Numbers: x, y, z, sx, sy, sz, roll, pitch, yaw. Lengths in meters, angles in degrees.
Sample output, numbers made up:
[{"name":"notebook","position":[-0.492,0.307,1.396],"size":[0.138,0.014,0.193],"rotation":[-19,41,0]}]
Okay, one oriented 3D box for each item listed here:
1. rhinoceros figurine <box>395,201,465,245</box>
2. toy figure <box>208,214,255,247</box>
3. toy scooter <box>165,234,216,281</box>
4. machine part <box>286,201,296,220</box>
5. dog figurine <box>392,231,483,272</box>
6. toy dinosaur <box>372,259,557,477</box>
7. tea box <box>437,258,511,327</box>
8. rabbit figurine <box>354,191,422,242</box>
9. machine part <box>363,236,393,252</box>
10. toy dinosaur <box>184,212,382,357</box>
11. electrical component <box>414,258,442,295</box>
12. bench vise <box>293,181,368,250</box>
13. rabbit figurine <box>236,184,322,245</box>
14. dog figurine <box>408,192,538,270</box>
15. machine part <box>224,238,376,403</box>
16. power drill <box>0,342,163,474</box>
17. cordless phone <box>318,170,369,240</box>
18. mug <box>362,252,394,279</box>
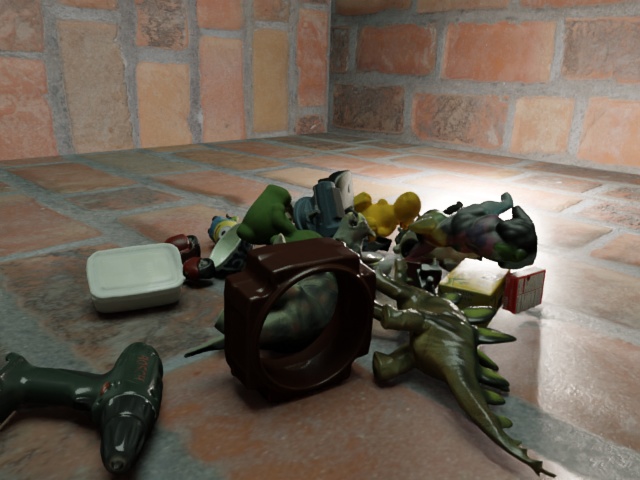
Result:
[{"name":"rhinoceros figurine","position":[0.275,-0.025,1.306],"size":[0.190,0.073,0.112],"rotation":[-28,-33,20]},{"name":"toy figure","position":[-0.216,-0.012,1.292],"size":[0.089,0.082,0.180],"rotation":[-7,17,-21]},{"name":"toy scooter","position":[-0.307,0.044,1.123],"size":[0.135,0.075,0.184],"rotation":[-11,25,-25]},{"name":"machine part","position":[-0.012,-0.078,1.522],"size":[0.243,0.079,0.079],"rotation":[-9,20,-26]},{"name":"dog figurine","position":[0.278,0.020,1.238],"size":[0.173,0.121,0.190],"rotation":[15,8,28]},{"name":"toy dinosaur","position":[0.177,0.147,0.783],"size":[0.199,0.105,0.472],"rotation":[6,27,-6]},{"name":"tea box","position":[0.294,0.095,1.018],"size":[0.098,0.068,0.169],"rotation":[10,19,28]},{"name":"rabbit figurine","position":[0.185,-0.057,1.365],"size":[0.173,0.162,0.122],"rotation":[-28,43,23]},{"name":"machine part","position":[0.114,0.024,1.279],"size":[0.084,0.039,0.139],"rotation":[11,21,43]},{"name":"toy dinosaur","position":[-0.033,0.104,0.872],"size":[0.192,0.131,0.405],"rotation":[29,43,7]},{"name":"electrical component","position":[0.205,0.084,1.011],"size":[0.045,0.102,0.078],"rotation":[-6,41,-3]},{"name":"bench vise","position":[-0.009,-0.003,1.189],"size":[0.241,0.223,0.129],"rotation":[-23,-7,39]},{"name":"rabbit figurine","position":[-0.068,-0.012,1.073],"size":[0.170,0.121,0.159],"rotation":[29,35,5]},{"name":"dog figurine","position":[0.283,-0.005,1.045],"size":[0.219,0.108,0.192],"rotation":[-12,37,-2]},{"name":"machine part","position":[-0.024,0.107,0.733],"size":[0.201,0.200,0.087],"rotation":[-8,23,-29]},{"name":"power drill","position":[-0.295,0.192,0.645],"size":[0.207,0.085,0.232],"rotation":[-3,16,-2]},{"name":"cordless phone","position":[0.066,-0.078,1.240],"size":[0.089,0.146,0.184],"rotation":[-10,19,-16]},{"name":"mug","position":[0.110,0.065,1.087],"size":[0.110,0.080,0.107],"rotation":[25,20,28]}]
